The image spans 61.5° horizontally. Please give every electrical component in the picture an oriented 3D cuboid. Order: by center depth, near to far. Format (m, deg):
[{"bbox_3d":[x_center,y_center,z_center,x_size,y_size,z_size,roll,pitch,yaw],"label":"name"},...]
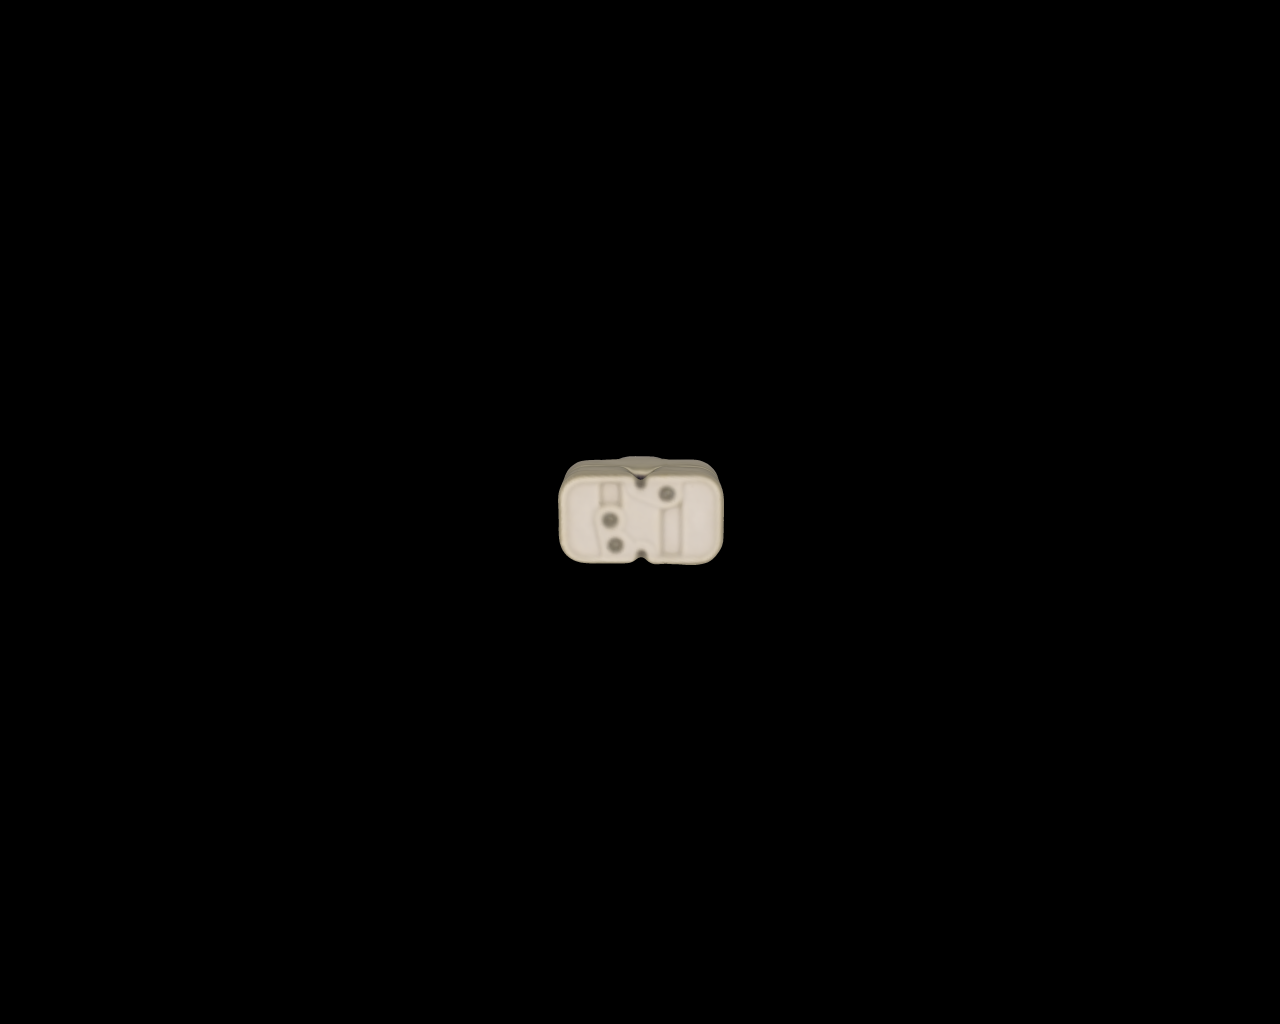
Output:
[{"bbox_3d":[0.001,-0.003,0.650,0.095,0.053,0.059,0,13,0],"label":"electrical component"}]
